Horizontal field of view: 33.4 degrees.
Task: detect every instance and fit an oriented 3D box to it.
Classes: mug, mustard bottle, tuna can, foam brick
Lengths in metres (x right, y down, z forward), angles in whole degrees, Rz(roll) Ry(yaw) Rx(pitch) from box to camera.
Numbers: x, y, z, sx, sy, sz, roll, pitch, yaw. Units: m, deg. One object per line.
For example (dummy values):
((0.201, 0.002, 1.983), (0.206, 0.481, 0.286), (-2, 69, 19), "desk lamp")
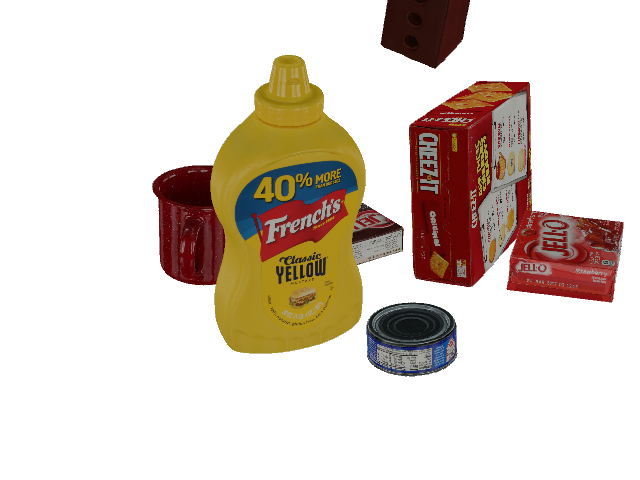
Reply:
((-0.105, -0.007, 0.950), (0.093, 0.081, 0.117), (5, 27, 3), "mug")
((-0.019, -0.023, 0.663), (0.096, 0.192, 0.058), (-10, 33, -17), "mustard bottle")
((0.086, 0.092, 1.007), (0.086, 0.034, 0.086), (-3, 24, 1), "tuna can")
((0.085, -0.186, 0.839), (0.053, 0.078, 0.051), (26, 51, 17), "foam brick")

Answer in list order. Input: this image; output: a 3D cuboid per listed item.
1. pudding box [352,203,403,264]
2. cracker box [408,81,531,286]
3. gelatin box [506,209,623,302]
((0.033, -0.004, 1.317), (0.113, 0.039, 0.090), (-18, 29, -26), "pudding box")
((0.161, -0.067, 1.120), (0.072, 0.164, 0.213), (5, 21, 26), "cracker box")
((0.177, 0.010, 0.768), (0.073, 0.030, 0.089), (8, 25, 16), "gelatin box")
